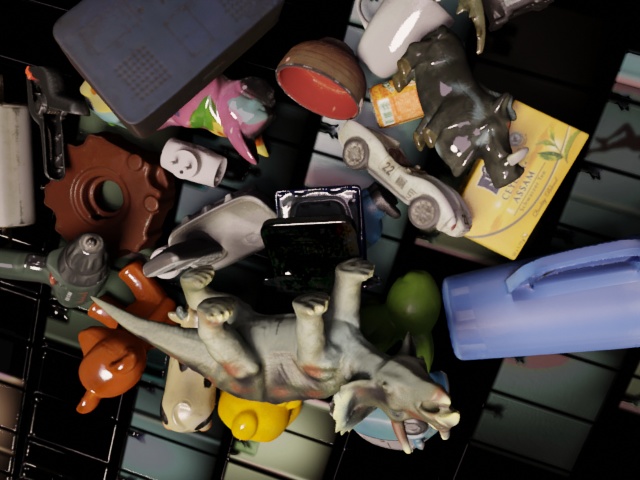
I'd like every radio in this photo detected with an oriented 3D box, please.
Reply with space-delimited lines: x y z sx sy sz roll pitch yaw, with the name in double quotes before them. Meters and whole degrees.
"radio" -0.160 -0.234 0.586 0.229 0.073 0.131 -45 98 -11

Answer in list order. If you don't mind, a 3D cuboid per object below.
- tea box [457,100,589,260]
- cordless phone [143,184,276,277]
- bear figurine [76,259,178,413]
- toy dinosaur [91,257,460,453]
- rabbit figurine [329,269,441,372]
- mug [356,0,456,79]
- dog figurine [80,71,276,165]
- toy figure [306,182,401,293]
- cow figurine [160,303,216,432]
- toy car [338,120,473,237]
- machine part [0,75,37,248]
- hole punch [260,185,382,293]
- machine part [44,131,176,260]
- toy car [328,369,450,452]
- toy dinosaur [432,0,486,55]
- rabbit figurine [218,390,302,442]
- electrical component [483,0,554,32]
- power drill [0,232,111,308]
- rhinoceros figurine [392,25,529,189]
"tea box" 0.234 -0.074 0.662 0.098 0.068 0.169 25 106 3
"cordless phone" -0.133 -0.006 0.671 0.147 0.184 0.088 -25 93 13
"bear figurine" -0.271 0.125 0.713 0.132 0.196 0.120 43 107 -2
"toy dinosaur" -0.048 0.127 0.598 0.405 0.131 0.192 -1 114 20
"rabbit figurine" 0.083 0.113 0.679 0.170 0.121 0.159 -34 83 17
"mug" 0.086 -0.255 0.639 0.109 0.081 0.107 40 114 -5
"dog figurine" -0.163 -0.166 0.682 0.191 0.108 0.219 -42 96 13
"toy figure" 0.017 -0.007 0.702 0.180 0.082 0.089 -41 90 18
"cow figurine" -0.172 0.161 0.736 0.085 0.127 0.195 10 71 -8
"toy car" 0.101 -0.075 0.645 0.202 0.073 0.056 45 114 26
"machine part" -0.441 -0.105 0.749 0.079 0.079 0.243 5 104 7
"hole punch" -0.001 -0.002 0.632 0.142 0.092 0.115 -4 128 9
"machine part" -0.294 -0.060 0.748 0.179 0.056 0.179 2 103 9
"toy car" 0.099 0.236 0.734 0.162 0.109 0.102 -6 117 18
"toy dinosaur" 0.014 -0.376 0.584 0.472 0.105 0.198 37 106 17
"rabbit figurine" -0.068 0.176 0.732 0.122 0.162 0.173 33 87 13
"electrical component" 0.214 -0.314 0.622 0.075 0.048 0.119 -24 97 12
"power drill" -0.376 0.022 0.689 0.207 0.232 0.086 6 68 -17
"rhinoceros figurine" 0.157 -0.141 0.598 0.112 0.073 0.190 -27 87 -1
